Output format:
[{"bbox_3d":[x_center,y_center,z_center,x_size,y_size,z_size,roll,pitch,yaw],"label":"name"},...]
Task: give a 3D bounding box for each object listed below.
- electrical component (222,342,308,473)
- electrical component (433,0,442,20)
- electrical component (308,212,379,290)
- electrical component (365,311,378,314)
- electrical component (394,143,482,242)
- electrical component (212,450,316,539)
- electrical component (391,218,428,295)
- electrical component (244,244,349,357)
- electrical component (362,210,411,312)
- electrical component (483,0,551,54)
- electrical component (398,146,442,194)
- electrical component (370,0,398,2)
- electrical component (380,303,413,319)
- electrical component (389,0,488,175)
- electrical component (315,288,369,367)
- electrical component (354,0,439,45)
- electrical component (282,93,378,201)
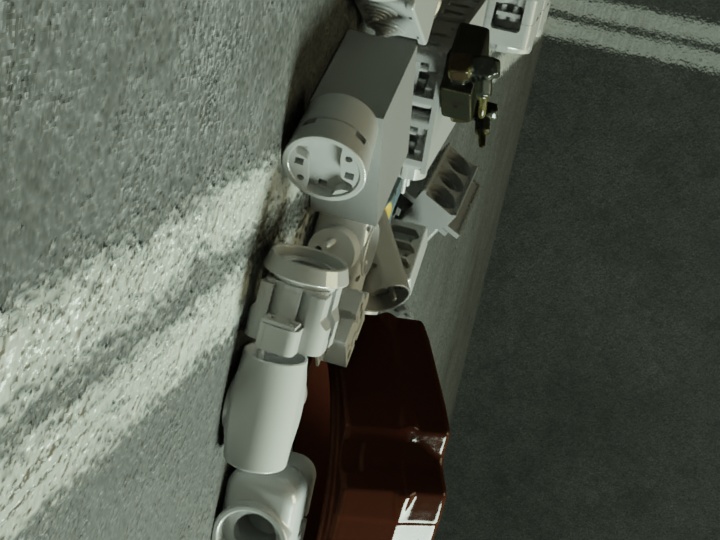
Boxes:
[{"bbox_3d":[-0.059,0.087,0.731,0.079,0.044,0.077,-39,143,-73],"label":"electrical component"},{"bbox_3d":[0.041,-0.211,0.854,0.062,0.048,0.048,-9,113,-86],"label":"electrical component"},{"bbox_3d":[-0.016,-0.017,0.815,0.079,0.044,0.077,-42,146,-71],"label":"electrical component"},{"bbox_3d":[-0.006,0.043,0.974,0.044,0.044,0.065,73,38,-71],"label":"electrical component"},{"bbox_3d":[0.083,-0.082,1.191,0.063,0.079,0.121,-47,-172,35],"label":"electrical component"},{"bbox_3d":[-0.071,0.183,0.779,0.059,0.054,0.095,-45,149,-70],"label":"electrical component"},{"bbox_3d":[0.039,-0.006,1.127,0.076,0.047,0.065,84,23,-63],"label":"electrical component"},{"bbox_3d":[-0.040,0.018,0.703,0.078,0.058,0.057,-40,147,-73],"label":"electrical component"},{"bbox_3d":[0.000,0.000,0.894,0.079,0.043,0.077,-40,-126,37],"label":"electrical component"},{"bbox_3d":[0.135,-0.272,1.096,0.186,0.105,0.060,-54,157,-63],"label":"electrical component"},{"bbox_3d":[0.048,-0.110,1.025,0.065,0.047,0.076,-59,161,-58],"label":"electrical component"},{"bbox_3d":[0.015,-0.202,0.624,0.051,0.080,0.080,-69,169,-54],"label":"electrical component"},{"bbox_3d":[0.025,0.063,1.129,0.055,0.055,0.047,-62,166,-53],"label":"electrical component"},{"bbox_3d":[0.058,-0.173,0.949,0.186,0.060,0.105,-59,161,-58],"label":"electrical component"},{"bbox_3d":[-0.030,0.037,0.786,0.048,0.055,0.066,90,18,-56],"label":"electrical component"},{"bbox_3d":[0.032,-0.219,0.771,0.100,0.048,0.099,26,79,-80],"label":"electrical component"},{"bbox_3d":[-0.017,-0.081,0.695,0.055,0.055,0.047,93,12,-49],"label":"electrical component"}]
